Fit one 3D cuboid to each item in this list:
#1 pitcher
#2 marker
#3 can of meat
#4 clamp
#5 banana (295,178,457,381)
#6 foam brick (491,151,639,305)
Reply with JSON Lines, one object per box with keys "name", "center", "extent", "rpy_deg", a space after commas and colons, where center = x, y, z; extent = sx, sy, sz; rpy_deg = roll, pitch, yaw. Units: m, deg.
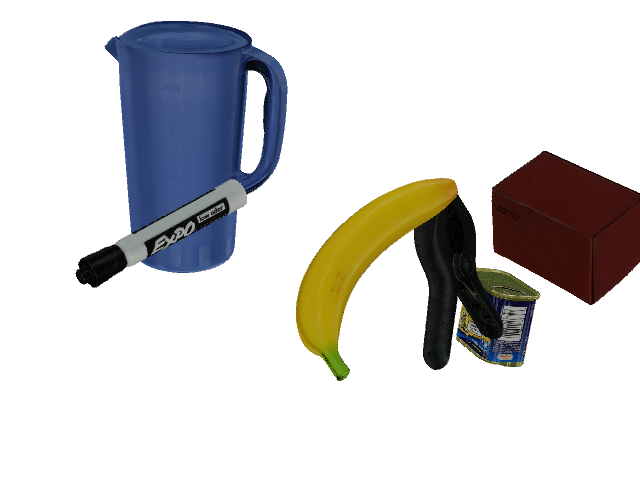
{"name": "pitcher", "center": [-0.128, -0.093, 1.081], "extent": [0.144, 0.243, 0.149], "rpy_deg": [-11, 28, -28]}
{"name": "marker", "center": [-0.095, -0.005, 0.642], "extent": [0.120, 0.020, 0.020], "rpy_deg": [-31, 19, -34]}
{"name": "can of meat", "center": [0.196, 0.085, 1.194], "extent": [0.057, 0.084, 0.102], "rpy_deg": [4, 14, -18]}
{"name": "clamp", "center": [0.116, 0.033, 0.984], "extent": [0.039, 0.171, 0.120], "rpy_deg": [-11, 12, 35]}
{"name": "banana", "center": [0.034, 0.017, 0.811], "extent": [0.070, 0.197, 0.037], "rpy_deg": [29, -28, 9]}
{"name": "foam brick", "center": [0.148, -0.009, 0.639], "extent": [0.051, 0.053, 0.078], "rpy_deg": [-33, 44, -26]}
